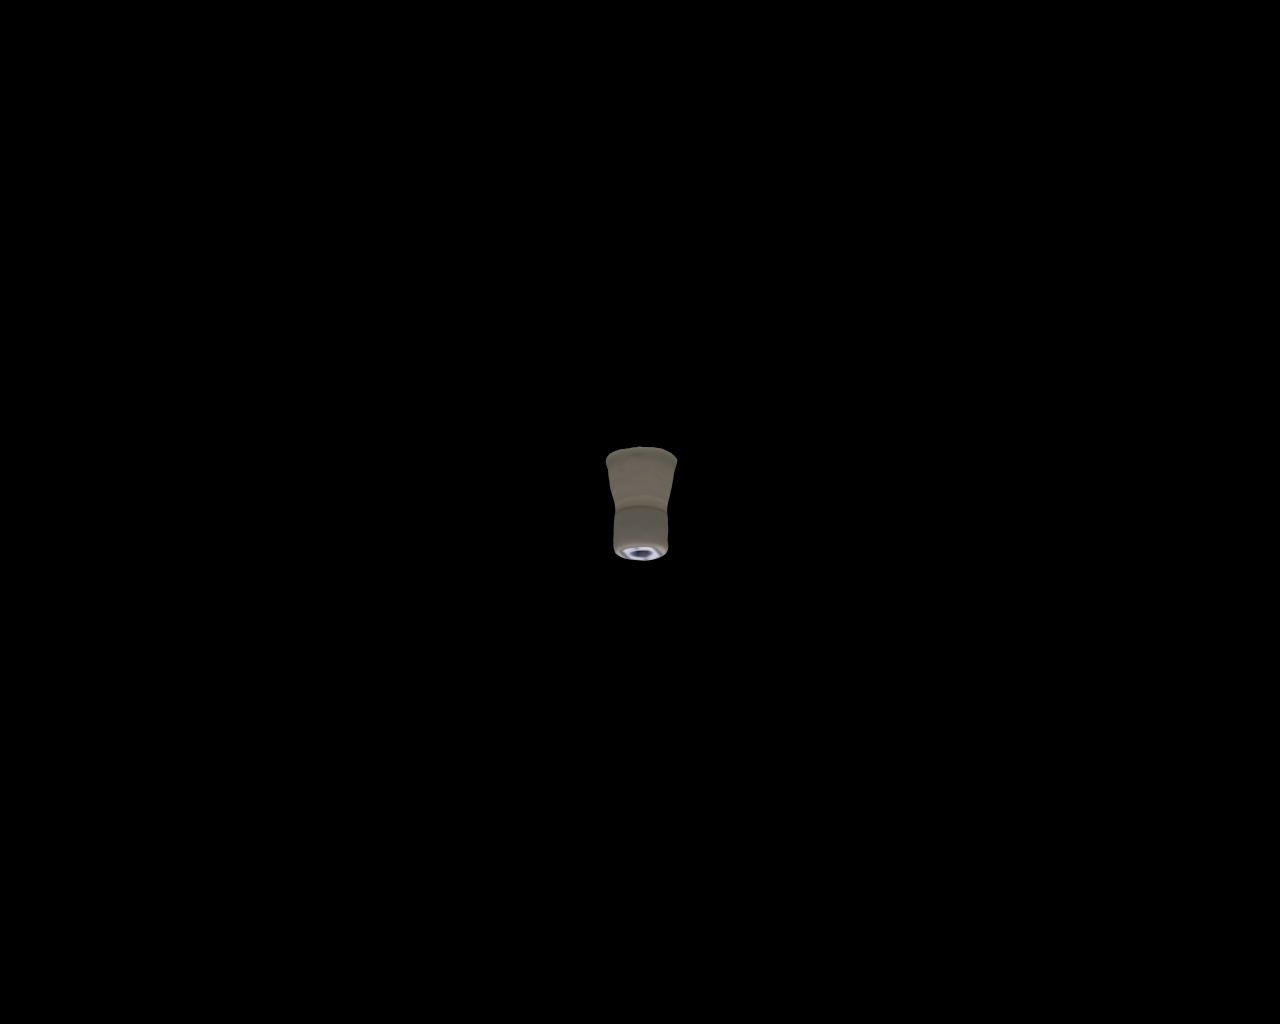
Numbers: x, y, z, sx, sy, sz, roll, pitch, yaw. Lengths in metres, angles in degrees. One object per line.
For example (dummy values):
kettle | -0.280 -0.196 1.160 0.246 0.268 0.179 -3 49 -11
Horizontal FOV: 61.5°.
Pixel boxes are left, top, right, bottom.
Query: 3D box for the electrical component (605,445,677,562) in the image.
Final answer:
electrical component | 0.001 -0.003 0.650 0.044 0.065 0.044 0 -20 0
